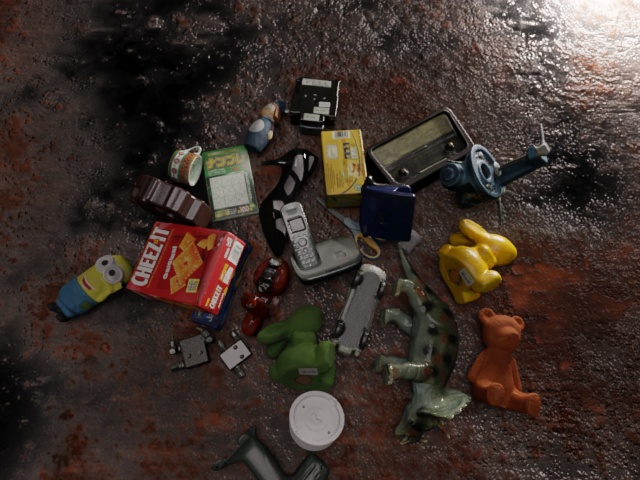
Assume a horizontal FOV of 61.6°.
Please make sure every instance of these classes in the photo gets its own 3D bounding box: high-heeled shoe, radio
[{"bbox_3d":[-0.060,-0.088,1.226,0.145,0.086,0.248,-3,84,-27],"label":"high-heeled shoe"},{"bbox_3d":[0.231,-0.196,1.247,0.230,0.073,0.131,-29,74,-9],"label":"radio"}]

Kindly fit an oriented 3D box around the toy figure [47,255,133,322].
[{"bbox_3d":[-0.486,0.099,1.146,0.180,0.089,0.082,-39,103,-2],"label":"toy figure"}]

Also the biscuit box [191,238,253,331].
[{"bbox_3d":[-0.210,0.092,1.158,0.063,0.059,0.202,17,73,5],"label":"biscuit box"}]

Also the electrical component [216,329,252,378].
[{"bbox_3d":[-0.175,0.239,1.129,0.063,0.021,0.094,-35,74,-12],"label":"electrical component"}]

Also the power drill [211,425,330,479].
[{"bbox_3d":[-0.109,0.477,1.021,0.207,0.086,0.232,39,74,16],"label":"power drill"}]

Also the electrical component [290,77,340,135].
[{"bbox_3d":[-0.014,-0.322,1.298,0.115,0.058,0.134,8,72,5],"label":"electrical component"}]

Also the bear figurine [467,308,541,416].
[{"bbox_3d":[0.373,0.237,1.079,0.120,0.132,0.196,20,77,-10],"label":"bear figurine"}]

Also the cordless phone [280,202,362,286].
[{"bbox_3d":[-0.002,-0.004,1.158,0.147,0.088,0.184,-19,84,-6],"label":"cordless phone"}]

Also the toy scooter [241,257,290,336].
[{"bbox_3d":[-0.118,0.108,1.114,0.075,0.135,0.184,21,72,8],"label":"toy scooter"}]

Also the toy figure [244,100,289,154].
[{"bbox_3d":[-0.127,-0.277,1.283,0.064,0.057,0.154,26,73,2],"label":"toy figure"}]

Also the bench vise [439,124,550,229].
[{"bbox_3d":[0.379,-0.137,1.139,0.223,0.241,0.129,21,58,-37],"label":"bench vise"}]

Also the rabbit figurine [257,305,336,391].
[{"bbox_3d":[-0.041,0.214,1.102,0.159,0.121,0.170,-7,44,10],"label":"rabbit figurine"}]

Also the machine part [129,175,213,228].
[{"bbox_3d":[-0.318,-0.072,1.158,0.179,0.179,0.056,21,76,7],"label":"machine part"}]

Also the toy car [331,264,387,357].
[{"bbox_3d":[0.084,0.148,1.143,0.073,0.056,0.201,22,74,0],"label":"toy car"}]

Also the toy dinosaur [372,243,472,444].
[{"bbox_3d":[0.218,0.206,1.093,0.192,0.131,0.405,17,68,-11],"label":"toy dinosaur"}]

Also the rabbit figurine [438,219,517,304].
[{"bbox_3d":[0.343,0.038,1.166,0.173,0.121,0.162,-23,63,-22],"label":"rabbit figurine"}]

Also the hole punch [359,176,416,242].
[{"bbox_3d":[0.145,-0.059,1.152,0.116,0.092,0.142,0,113,-6],"label":"hole punch"}]

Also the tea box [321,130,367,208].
[{"bbox_3d":[0.054,-0.163,1.233,0.098,0.068,0.169,-2,68,-1],"label":"tea box"}]

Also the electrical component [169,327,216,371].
[{"bbox_3d":[-0.268,0.226,1.121,0.102,0.045,0.078,-11,71,-3],"label":"electrical component"}]
